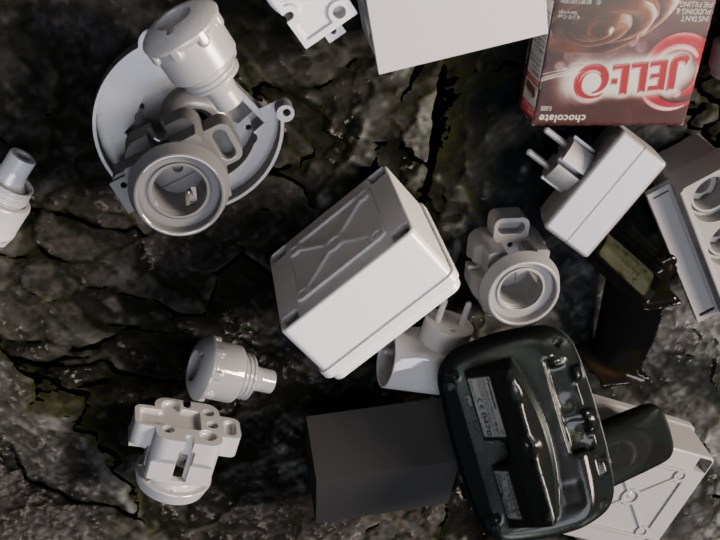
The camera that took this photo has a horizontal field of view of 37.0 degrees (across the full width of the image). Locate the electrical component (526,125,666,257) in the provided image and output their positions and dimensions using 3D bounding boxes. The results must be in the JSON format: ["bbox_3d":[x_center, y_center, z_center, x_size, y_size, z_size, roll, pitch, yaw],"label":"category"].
[{"bbox_3d":[0.150,-0.067,0.738,0.076,0.047,0.083,36,107,-7],"label":"electrical component"}]

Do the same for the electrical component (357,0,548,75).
[{"bbox_3d":[0.042,-0.217,0.608,0.105,0.060,0.186,-14,130,-3],"label":"electrical component"}]

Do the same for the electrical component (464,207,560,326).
[{"bbox_3d":[0.108,0.003,0.764,0.058,0.057,0.078,-3,120,-10],"label":"electrical component"}]

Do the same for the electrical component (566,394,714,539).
[{"bbox_3d":[0.211,0.167,0.880,0.109,0.056,0.108,17,115,-20],"label":"electrical component"}]

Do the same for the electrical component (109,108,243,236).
[{"bbox_3d":[-0.107,-0.055,0.629,0.078,0.057,0.058,-26,121,4],"label":"electrical component"}]

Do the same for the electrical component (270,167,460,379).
[{"bbox_3d":[0.000,0.000,0.711,0.109,0.108,0.056,-38,117,11],"label":"electrical component"}]

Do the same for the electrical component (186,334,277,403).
[{"bbox_3d":[-0.091,0.075,0.774,0.062,0.048,0.048,15,116,-27],"label":"electrical component"}]

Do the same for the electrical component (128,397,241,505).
[{"bbox_3d":[-0.133,0.134,0.792,0.078,0.058,0.057,12,114,-18],"label":"electrical component"}]

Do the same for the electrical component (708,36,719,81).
[{"bbox_3d":[0.258,-0.154,0.711,0.045,0.045,0.055,-2,120,-10],"label":"electrical component"}]

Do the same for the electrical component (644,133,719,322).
[{"bbox_3d":[0.253,-0.032,0.770,0.079,0.063,0.121,-28,121,5],"label":"electrical component"}]

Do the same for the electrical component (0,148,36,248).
[{"bbox_3d":[-0.227,-0.047,0.675,0.043,0.043,0.062,30,109,-25],"label":"electrical component"}]

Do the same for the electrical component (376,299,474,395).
[{"bbox_3d":[0.060,0.055,0.792,0.077,0.044,0.079,9,118,-16],"label":"electrical component"}]

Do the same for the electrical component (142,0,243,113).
[{"bbox_3d":[-0.089,-0.117,0.606,0.048,0.048,0.062,-29,128,6],"label":"electrical component"}]

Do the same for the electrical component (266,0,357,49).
[{"bbox_3d":[-0.033,-0.167,0.638,0.048,0.055,0.066,-33,120,8],"label":"electrical component"}]
